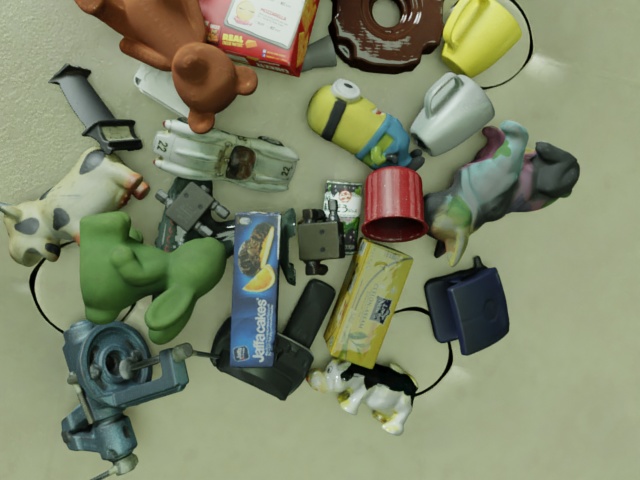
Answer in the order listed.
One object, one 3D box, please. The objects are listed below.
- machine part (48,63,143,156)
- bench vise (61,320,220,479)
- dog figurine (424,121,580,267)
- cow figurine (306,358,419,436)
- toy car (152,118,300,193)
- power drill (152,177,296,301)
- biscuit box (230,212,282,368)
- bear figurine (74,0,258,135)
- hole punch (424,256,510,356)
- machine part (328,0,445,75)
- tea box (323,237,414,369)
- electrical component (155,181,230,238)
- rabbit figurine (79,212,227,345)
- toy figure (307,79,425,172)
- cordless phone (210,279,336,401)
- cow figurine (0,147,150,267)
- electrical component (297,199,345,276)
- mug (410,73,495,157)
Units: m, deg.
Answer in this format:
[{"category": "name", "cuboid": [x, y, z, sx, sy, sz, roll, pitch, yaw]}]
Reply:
[{"category": "machine part", "cuboid": [-0.306, -0.176, 0.735, 0.039, 0.084, 0.139, -38, 90, 31]}, {"category": "bench vise", "cuboid": [-0.260, 0.202, 0.727, 0.241, 0.128, 0.223, -22, 72, 25]}, {"category": "dog figurine", "cuboid": [0.253, -0.052, 0.792, 0.191, 0.108, 0.219, 27, 97, -11]}, {"category": "cow figurine", "cuboid": [0.066, 0.217, 0.814, 0.167, 0.068, 0.098, 30, 86, -12]}, {"category": "toy car", "cuboid": [-0.126, -0.112, 0.734, 0.201, 0.056, 0.073, 8, 117, -30]}, {"category": "power drill", "cuboid": [-0.135, 0.026, 0.773, 0.207, 0.086, 0.231, 3, 93, 1]}, {"category": "biscuit box", "cuboid": [-0.084, 0.064, 0.708, 0.059, 0.063, 0.202, 2, 93, -3]}, {"category": "bear figurine", "cuboid": [-0.176, -0.235, 0.644, 0.120, 0.132, 0.196, -37, 79, 4]}, {"category": "hole punch", "cuboid": [0.233, 0.104, 0.814, 0.116, 0.092, 0.142, -16, 94, -8]}, {"category": "machine part", "cuboid": [0.096, -0.326, 0.769, 0.179, 0.056, 0.179, -1, 97, -5]}, {"category": "tea box", "cuboid": [0.068, 0.088, 0.787, 0.068, 0.098, 0.169, 19, 95, -7]}, {"category": "electrical component", "cuboid": [-0.172, -0.046, 0.719, 0.094, 0.021, 0.063, 38, 89, -2]}, {"category": "rabbit figurine", "cuboid": [-0.201, 0.041, 0.665, 0.170, 0.121, 0.159, -3, 66, -9]}, {"category": "toy figure", "cuboid": [0.064, -0.153, 0.771, 0.180, 0.082, 0.089, 39, 87, -12]}, {"category": "cordless phone", "cuboid": [-0.065, 0.128, 0.796, 0.146, 0.089, 0.184, 28, 81, -7]}, {"category": "cow figurine", "cuboid": [-0.343, -0.044, 0.730, 0.127, 0.085, 0.195, 40, 83, 6]}, {"category": "electrical component", "cuboid": [-0.001, -0.001, 0.755, 0.078, 0.045, 0.102, -11, 85, 21]}, {"category": "mug", "cuboid": [0.182, -0.178, 0.772, 0.107, 0.081, 0.109, -43, 142, 3]}]
